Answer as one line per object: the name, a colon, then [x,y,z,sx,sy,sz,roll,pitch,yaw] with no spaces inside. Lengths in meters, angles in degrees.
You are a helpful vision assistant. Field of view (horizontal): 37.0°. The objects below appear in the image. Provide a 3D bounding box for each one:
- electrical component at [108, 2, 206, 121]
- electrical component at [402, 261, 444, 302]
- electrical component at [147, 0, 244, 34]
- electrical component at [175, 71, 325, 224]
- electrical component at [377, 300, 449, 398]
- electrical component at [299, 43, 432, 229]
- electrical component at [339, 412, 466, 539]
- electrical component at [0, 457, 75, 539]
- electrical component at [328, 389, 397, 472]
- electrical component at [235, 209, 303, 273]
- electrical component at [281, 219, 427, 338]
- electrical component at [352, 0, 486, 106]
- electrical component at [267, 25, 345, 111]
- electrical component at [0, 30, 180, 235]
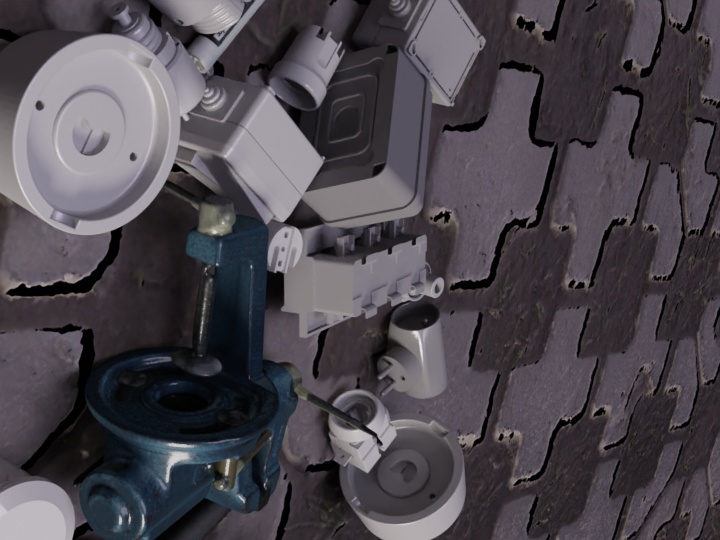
electrical component: [-0.122,-0.123,0.630,0.040,0.040,0.078,-54,141,-20]
electrical component: [0.039,0.006,0.882,0.048,0.062,0.048,-26,126,-44]
electrical component: [-0.103,-0.167,0.632,0.081,0.043,0.043,37,77,-53]
electrical component: [-0.079,-0.079,0.689,0.061,0.062,0.096,-59,143,-15]
electrical component: [0.041,0.079,0.934,0.079,0.044,0.077,-38,134,-36]
electrical component: [0.004,-0.091,0.748,0.057,0.078,0.113,41,47,-49]
electrical component: [0.041,0.185,0.936,0.108,0.108,0.060,-50,146,-25]
electrical component: [-0.214,0.154,0.634,0.080,0.051,0.080,-27,126,-43]
electrical component: [0.000,0.132,0.907,0.066,0.048,0.055,-49,147,-26]
electrical component: [-0.068,-0.020,0.744,0.040,0.046,0.040,-26,126,-44]
electrical component: [0.000,0.000,0.804,0.121,0.063,0.078,-21,115,-59]
electrical component: [0.039,-0.174,0.796,0.096,0.061,0.061,39,75,-53]
electrical component: [-0.036,-0.139,0.736,0.046,0.040,0.040,-63,144,-19]
electrical component: [-0.159,-0.079,0.586,0.108,0.060,0.108,-27,126,-43]
